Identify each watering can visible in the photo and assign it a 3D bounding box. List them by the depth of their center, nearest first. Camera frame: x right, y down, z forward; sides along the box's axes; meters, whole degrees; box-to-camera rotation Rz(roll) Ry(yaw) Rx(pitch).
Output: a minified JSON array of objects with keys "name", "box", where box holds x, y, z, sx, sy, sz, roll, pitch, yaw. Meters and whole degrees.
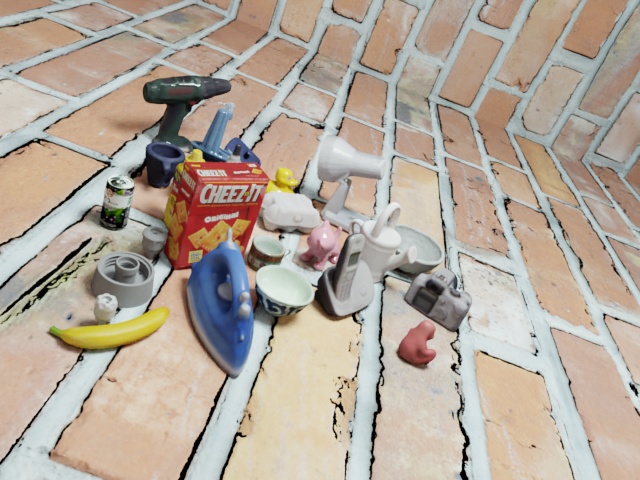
[{"name":"watering can","box":[0.145,0.001,1.338,0.173,0.194,0.101,25,30,3]}]

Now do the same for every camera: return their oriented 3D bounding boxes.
[{"name":"camera","box":[0.295,0.119,1.347,0.143,0.101,0.137,33,32,17]}]

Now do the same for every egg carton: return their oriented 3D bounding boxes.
[{"name":"egg carton","box":[-0.077,-0.067,1.415,0.151,0.069,0.107,3,36,-31]}]

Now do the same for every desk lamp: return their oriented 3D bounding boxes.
[{"name":"desk lamp","box":[0.074,-0.149,1.506,0.203,0.213,0.118,27,30,7]}]

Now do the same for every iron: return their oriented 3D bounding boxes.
[{"name":"iron","box":[-0.157,0.101,1.022,0.119,0.141,0.257,6,34,-27]}]

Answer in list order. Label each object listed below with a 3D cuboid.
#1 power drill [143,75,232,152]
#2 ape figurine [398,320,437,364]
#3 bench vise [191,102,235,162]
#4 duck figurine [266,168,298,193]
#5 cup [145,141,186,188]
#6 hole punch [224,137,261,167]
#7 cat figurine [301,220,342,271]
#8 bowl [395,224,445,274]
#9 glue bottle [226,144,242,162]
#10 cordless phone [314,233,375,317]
[{"name":"power drill","box":[-0.360,-0.342,1.518,0.230,0.208,0.075,-3,39,-38]},{"name":"ape figurine","box":[0.205,0.202,1.161,0.076,0.092,0.077,10,33,-22]},{"name":"bench vise","box":[-0.253,-0.212,1.376,0.122,0.219,0.207,15,31,-13]},{"name":"duck figurine","box":[-0.107,-0.153,1.515,0.104,0.086,0.077,21,30,-4]},{"name":"cup","box":[-0.369,-0.164,1.344,0.092,0.095,0.117,8,33,-25]},{"name":"hole punch","box":[-0.209,-0.215,1.538,0.101,0.091,0.109,23,30,-1]},{"name":"cat figurine","box":[0.012,0.005,1.316,0.067,0.118,0.128,35,32,20]},{"name":"bowl","box":[0.228,0.035,1.459,0.167,0.074,0.167,17,31,-10]},{"name":"glue bottle","box":[-0.215,-0.150,1.349,0.078,0.173,0.037,4,35,-30]},{"name":"cordless phone","box":[0.074,0.062,1.200,0.094,0.185,0.148,39,34,26]}]
